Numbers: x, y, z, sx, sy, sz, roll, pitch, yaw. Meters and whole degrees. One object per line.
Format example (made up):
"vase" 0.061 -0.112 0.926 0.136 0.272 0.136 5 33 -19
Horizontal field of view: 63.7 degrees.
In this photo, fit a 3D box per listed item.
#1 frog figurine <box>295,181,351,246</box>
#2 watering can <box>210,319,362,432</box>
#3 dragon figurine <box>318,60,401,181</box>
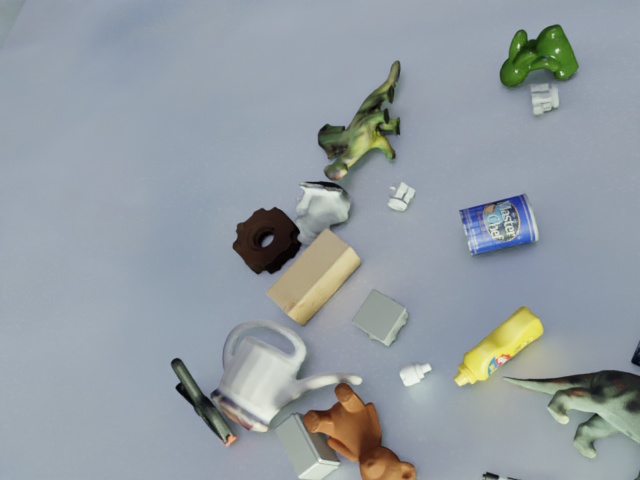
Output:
"frog figurine" 0.004 -0.065 1.289 0.137 0.124 0.157 7 105 4
"watering can" -0.096 0.301 1.097 0.350 0.102 0.227 19 72 36
"dragon figurine" 0.095 -0.315 1.388 0.242 0.120 0.420 -8 51 28
